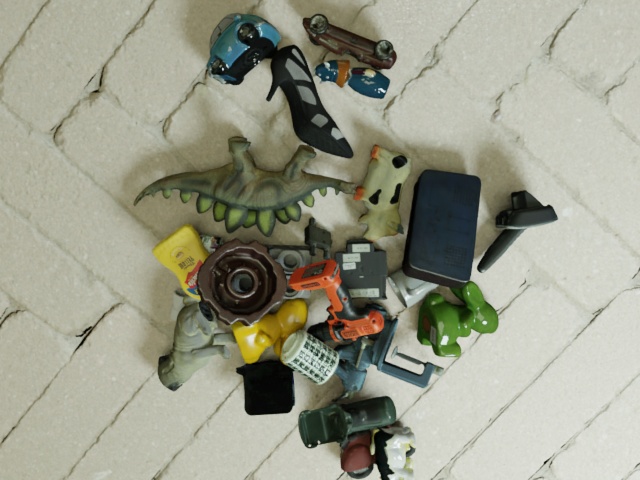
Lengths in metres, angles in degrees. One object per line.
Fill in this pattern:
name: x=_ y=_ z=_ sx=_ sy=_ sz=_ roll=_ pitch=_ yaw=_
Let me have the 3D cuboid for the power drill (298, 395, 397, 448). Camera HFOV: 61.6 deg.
power drill: x=0.034 y=0.387 z=1.134 sx=0.232 sy=0.207 sz=0.086 roll=-20 pitch=66 yaw=22

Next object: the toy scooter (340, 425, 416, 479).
toy scooter: x=0.118 y=0.453 z=1.226 sx=0.184 sy=0.075 sz=0.135 roll=-24 pitch=99 yaw=2

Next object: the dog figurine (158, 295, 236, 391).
dog figurine: x=-0.302 y=0.225 z=1.177 sx=0.191 sy=0.121 sz=0.172 roll=-29 pitch=90 yaw=11

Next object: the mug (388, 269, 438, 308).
mug: x=0.212 y=0.085 z=1.149 sx=0.107 sy=0.109 sz=0.080 roll=-31 pitch=91 yaw=-6

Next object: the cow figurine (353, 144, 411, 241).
cow figurine: x=0.136 y=-0.091 z=1.131 sx=0.127 sy=0.085 sz=0.194 roll=20 pitch=99 yaw=4

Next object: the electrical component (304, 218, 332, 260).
electrical component: x=-0.002 y=-0.003 z=1.157 sx=0.063 sy=0.094 sz=0.021 roll=17 pitch=141 yaw=-28

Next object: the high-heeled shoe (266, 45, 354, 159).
high-heeled shoe: x=-0.007 y=-0.287 z=1.120 sx=0.248 sy=0.086 sz=0.145 roll=35 pitch=67 yaw=-22

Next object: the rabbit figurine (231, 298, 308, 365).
rabbit figurine: x=-0.100 y=0.194 z=1.170 sx=0.173 sy=0.122 sz=0.162 roll=-25 pitch=102 yaw=-14

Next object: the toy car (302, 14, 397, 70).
toy car: x=0.057 y=-0.390 z=1.075 sx=0.202 sy=0.089 sz=0.053 roll=20 pitch=96 yaw=-3

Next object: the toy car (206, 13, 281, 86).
toy car: x=-0.166 y=-0.395 z=1.082 sx=0.161 sy=0.109 sz=0.103 roll=-37 pitch=74 yaw=18

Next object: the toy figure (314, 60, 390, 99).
toy figure: x=0.065 y=-0.331 z=1.100 sx=0.154 sy=0.058 sz=0.064 roll=18 pitch=123 yaw=-5

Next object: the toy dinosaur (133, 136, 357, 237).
toy dinosaur: x=-0.159 y=-0.113 z=1.123 sx=0.472 sy=0.105 sz=0.198 roll=6 pitch=103 yaw=5

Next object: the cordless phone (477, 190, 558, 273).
cordless phone: x=0.387 y=-0.006 z=1.104 sx=0.089 sy=0.146 sz=0.184 roll=38 pitch=96 yaw=3

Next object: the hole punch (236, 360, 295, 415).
hole punch: x=-0.112 y=0.331 z=1.214 sx=0.142 sy=0.092 sz=0.115 roll=-4 pitch=77 yaw=4

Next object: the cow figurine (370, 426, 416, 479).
cow figurine: x=0.156 y=0.489 z=1.164 sx=0.098 sy=0.068 sz=0.167 roll=3 pitch=92 yaw=-1

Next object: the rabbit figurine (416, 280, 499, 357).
rabbit figurine: x=0.305 y=0.162 z=1.170 sx=0.170 sy=0.121 sz=0.159 roll=-4 pitch=93 yaw=-16

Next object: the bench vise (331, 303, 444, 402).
bench vise: x=0.142 y=0.263 z=1.162 sx=0.241 sy=0.128 sz=0.223 roll=19 pitch=85 yaw=14

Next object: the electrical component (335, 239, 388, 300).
electrical component: x=0.088 y=0.065 z=1.160 sx=0.115 sy=0.058 sz=0.134 roll=0 pitch=84 yaw=0

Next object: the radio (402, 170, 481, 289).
radio: x=0.248 y=-0.025 z=1.097 sx=0.131 sy=0.073 sz=0.229 roll=11 pitch=71 yaw=1

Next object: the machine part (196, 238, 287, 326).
machine part: x=-0.159 y=0.086 z=1.081 sx=0.179 sy=0.056 sz=0.179 roll=5 pitch=75 yaw=-18
